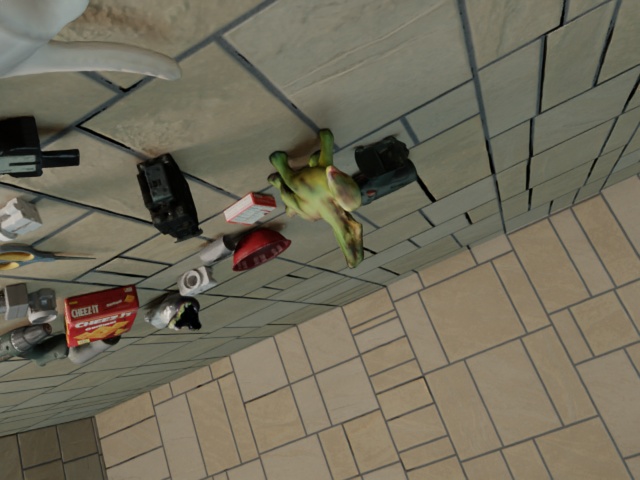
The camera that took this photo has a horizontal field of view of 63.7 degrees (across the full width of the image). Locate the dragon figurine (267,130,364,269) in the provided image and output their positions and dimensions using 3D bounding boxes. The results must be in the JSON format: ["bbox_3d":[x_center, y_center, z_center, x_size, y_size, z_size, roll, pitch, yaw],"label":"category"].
[{"bbox_3d":[0.003,-0.049,0.978,0.123,0.246,0.403,-22,162,-13],"label":"dragon figurine"}]

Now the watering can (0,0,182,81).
[{"bbox_3d":[-0.285,-0.178,0.433,0.223,0.105,0.344,-24,163,12],"label":"watering can"}]

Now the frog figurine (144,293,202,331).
[{"bbox_3d":[-0.439,0.207,1.523,0.160,0.121,0.138,11,-166,36],"label":"frog figurine"}]
